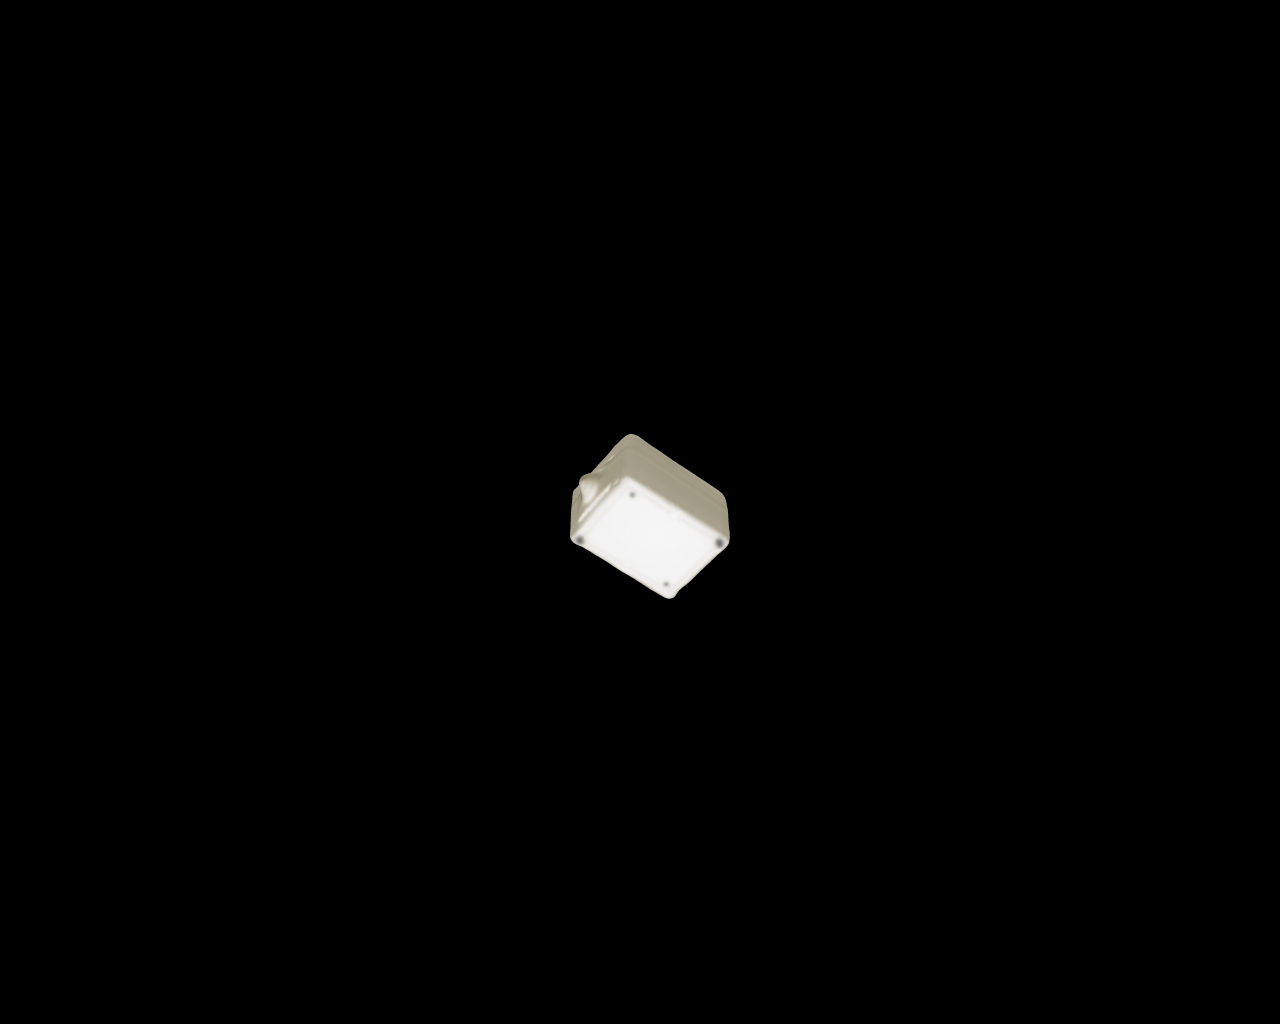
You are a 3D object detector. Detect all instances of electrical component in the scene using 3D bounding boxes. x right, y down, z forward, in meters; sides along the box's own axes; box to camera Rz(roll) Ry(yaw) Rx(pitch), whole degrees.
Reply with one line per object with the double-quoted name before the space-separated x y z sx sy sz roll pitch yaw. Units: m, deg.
"electrical component" 0.001 -0.003 0.650 0.096 0.061 0.061 33 29 -21
